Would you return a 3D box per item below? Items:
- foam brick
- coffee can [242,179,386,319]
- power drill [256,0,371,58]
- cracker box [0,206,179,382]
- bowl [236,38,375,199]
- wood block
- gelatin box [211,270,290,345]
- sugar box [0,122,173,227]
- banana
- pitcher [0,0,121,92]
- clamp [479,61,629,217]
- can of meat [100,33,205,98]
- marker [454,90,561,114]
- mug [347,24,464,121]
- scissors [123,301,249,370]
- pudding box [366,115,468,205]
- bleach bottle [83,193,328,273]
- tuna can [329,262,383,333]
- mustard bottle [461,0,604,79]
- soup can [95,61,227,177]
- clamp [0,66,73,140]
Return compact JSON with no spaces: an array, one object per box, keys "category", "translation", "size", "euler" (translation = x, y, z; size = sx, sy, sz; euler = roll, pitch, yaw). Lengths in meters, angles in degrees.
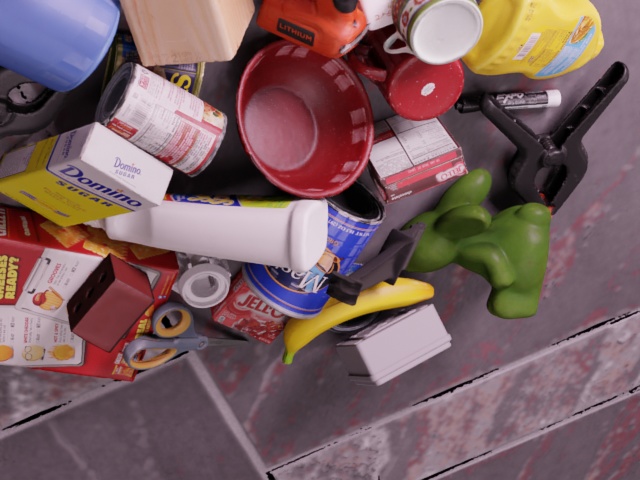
[{"category":"foam brick","translation":[-0.214,0.064,1.085],"size":[0.051,0.053,0.078],"euler":[32,107,-33]},{"category":"coffee can","translation":[-0.008,0.001,1.163],"size":[0.102,0.103,0.140],"euler":[19,119,-29]},{"category":"power drill","translation":[-0.021,-0.263,0.943],"size":[0.057,0.185,0.188],"euler":[-49,156,-30]},{"category":"cracker box","translation":[-0.279,0.058,1.141],"size":[0.213,0.072,0.164],"euler":[12,121,-24]},{"category":"bowl","translation":[-0.025,-0.117,1.063],"size":[0.161,0.162,0.055],"euler":[20,163,-30]},{"category":"wood block","translation":[-0.130,-0.261,0.909],"size":[0.090,0.090,0.206],"euler":[-1,132,16]},{"category":"gelatin box","translation":[-0.072,0.076,1.247],"size":[0.089,0.030,0.073],"euler":[28,114,-34]},{"category":"sugar box","translation":[-0.229,-0.058,1.016],"size":[0.093,0.048,0.177],"euler":[32,156,-34]},{"category":"banana","translation":[0.035,0.081,1.239],"size":[0.198,0.037,0.069],"euler":[-24,148,2]},{"category":"pitcher","translation":[-0.284,-0.222,0.876],"size":[0.242,0.149,0.145],"euler":[27,114,-36]},{"category":"clamp","translation":[0.247,-0.103,1.192],"size":[0.164,0.036,0.210],"euler":[-8,137,-9]},{"category":"can of meat","translation":[-0.164,-0.145,1.029],"size":[0.083,0.057,0.102],"euler":[7,124,-19]},{"category":"marker","translation":[0.204,-0.151,1.166],"size":[0.121,0.020,0.020],"euler":[-6,128,-13]},{"category":"mug","translation":[0.084,-0.174,1.068],"size":[0.117,0.081,0.093],"euler":[6,125,-22]},{"category":"scissors","translation":[-0.136,0.101,1.205],"size":[0.201,0.016,0.096],"euler":[-10,133,-49]},{"category":"pudding box","translation":[0.092,-0.091,1.115],"size":[0.090,0.113,0.039],"euler":[-21,127,-2]},{"category":"bleach bottle","translation":[-0.124,-0.017,1.077],"size":[0.251,0.102,0.068],"euler":[5,104,13]},{"category":"tuna can","translation":[0.035,0.070,1.275],"size":[0.086,0.034,0.086],"euler":[-9,129,-11]},{"category":"mustard bottle","translation":[0.230,-0.207,1.082],"size":[0.191,0.058,0.096],"euler":[-3,138,-44]},{"category":"soup can","translation":[-0.146,-0.110,0.979],"size":[0.102,0.068,0.069],"euler":[28,114,-28]},{"category":"clamp","translation":[-0.314,-0.131,1.003],"size":[0.171,0.039,0.120],"euler":[-33,135,1]}]
